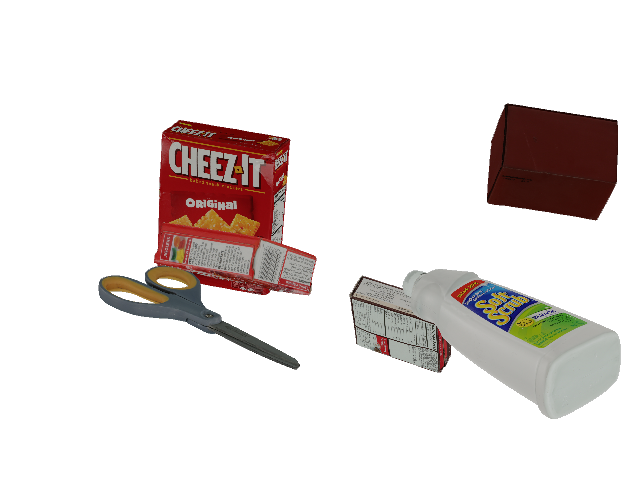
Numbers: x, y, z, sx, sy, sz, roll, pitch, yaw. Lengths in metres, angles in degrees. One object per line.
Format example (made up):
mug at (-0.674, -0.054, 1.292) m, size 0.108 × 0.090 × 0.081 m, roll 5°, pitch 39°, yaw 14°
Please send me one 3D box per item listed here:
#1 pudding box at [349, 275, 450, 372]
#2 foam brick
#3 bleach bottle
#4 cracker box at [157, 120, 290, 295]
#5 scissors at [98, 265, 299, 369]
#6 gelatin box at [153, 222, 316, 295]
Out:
pudding box at (0.092, 0.096, 1.222) m, size 0.114 × 0.090 × 0.039 m, roll 16°, pitch 49°, yaw 23°
foam brick at (0.156, -0.053, 0.721) m, size 0.078 × 0.051 × 0.053 m, roll 9°, pitch -27°, yaw 1°
bleach bottle at (0.165, 0.084, 1.042) m, size 0.102 × 0.068 × 0.251 m, roll -21°, pitch 28°, yaw -30°
cracker box at (-0.135, -0.043, 1.457) m, size 0.164 × 0.214 × 0.072 m, roll 11°, pitch 24°, yaw 12°
scissors at (-0.091, 0.059, 0.898) m, size 0.202 × 0.016 × 0.096 m, roll 16°, pitch 24°, yaw 19°
gelatin box at (-0.053, 0.013, 0.696) m, size 0.073 × 0.030 × 0.089 m, roll 9°, pitch -5°, yaw 24°
